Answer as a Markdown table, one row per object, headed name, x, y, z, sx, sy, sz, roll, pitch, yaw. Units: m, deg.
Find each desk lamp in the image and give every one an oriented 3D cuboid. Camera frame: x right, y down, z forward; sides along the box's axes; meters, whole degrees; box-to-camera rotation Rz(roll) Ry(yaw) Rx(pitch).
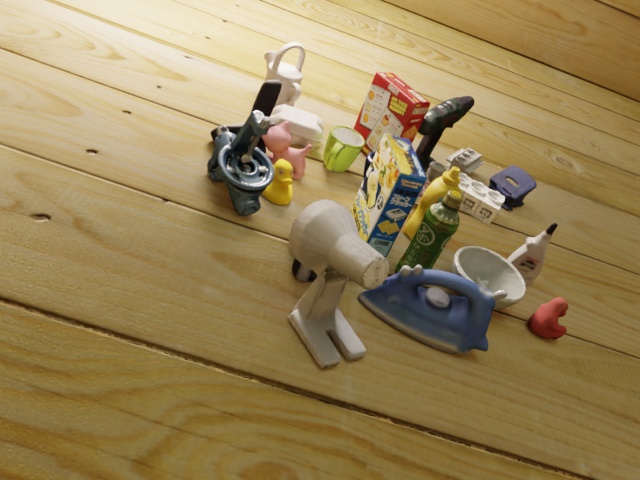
| name | x | y | z | sx | sy | sz | roll | pitch | yaw |
| --- | --- | --- | --- | --- | --- | --- | --- | --- | --- |
| desk lamp | 0.027 | 0.067 | 0.966 | 0.118 | 0.213 | 0.202 | -9 | 47 | -36 |

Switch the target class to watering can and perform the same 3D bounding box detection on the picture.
| name | x | y | z | sx | sy | sz | roll | pitch | yaw |
| --- | --- | --- | --- | --- | --- | --- | --- | --- | --- |
| watering can | -0.103 | -0.454 | 1.569 | 0.172 | 0.194 | 0.101 | 35 | 38 | 16 |

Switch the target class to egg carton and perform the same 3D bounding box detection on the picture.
| name | x | y | z | sx | sy | sz | roll | pitch | yaw |
| --- | --- | --- | --- | --- | --- | --- | --- | --- | --- |
| egg carton | -0.062 | -0.295 | 1.497 | 0.150 | 0.069 | 0.107 | 16 | 37 | -10 |

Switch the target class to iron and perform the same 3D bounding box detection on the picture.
| name | x | y | z | sx | sy | sz | roll | pitch | yaw |
| --- | --- | --- | --- | --- | --- | --- | --- | --- | --- |
| iron | 0.214 | 0.109 | 1.077 | 0.258 | 0.141 | 0.118 | 21 | 36 | -4 |

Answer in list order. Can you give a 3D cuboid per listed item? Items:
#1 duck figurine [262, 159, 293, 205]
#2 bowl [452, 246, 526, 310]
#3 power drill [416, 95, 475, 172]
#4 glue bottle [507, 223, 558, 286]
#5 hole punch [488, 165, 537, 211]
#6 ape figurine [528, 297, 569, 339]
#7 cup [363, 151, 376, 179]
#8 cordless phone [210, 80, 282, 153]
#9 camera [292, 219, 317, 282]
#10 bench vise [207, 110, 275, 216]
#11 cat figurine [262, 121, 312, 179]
| name | x | y | z | sx | sy | sz | roll | pitch | yaw |
| --- | --- | --- | --- | --- | --- | --- | --- | --- | --- |
| duck figurine | -0.091 | -0.141 | 1.273 | 0.078 | 0.086 | 0.104 | -2 | 43 | -31 |
| bowl | 0.349 | 0.093 | 1.227 | 0.168 | 0.074 | 0.167 | 15 | 37 | -11 |
| power drill | 0.327 | -0.299 | 1.597 | 0.075 | 0.208 | 0.230 | 40 | 39 | 22 |
| glue bottle | 0.486 | 0.027 | 1.302 | 0.078 | 0.173 | 0.037 | 18 | 36 | -7 |
| hole punch | 0.542 | -0.150 | 1.627 | 0.101 | 0.091 | 0.108 | -13 | 49 | -39 |
| ape figurine | 0.488 | 0.160 | 1.205 | 0.076 | 0.092 | 0.077 | 13 | 37 | -14 |
| cup | 0.156 | -0.154 | 1.417 | 0.118 | 0.095 | 0.091 | 19 | 36 | -6 |
| cordless phone | -0.167 | -0.296 | 1.342 | 0.148 | 0.185 | 0.094 | -17 | 52 | -42 |
| camera | 0.010 | 0.004 | 1.133 | 0.143 | 0.101 | 0.136 | 1 | 41 | -27 |
| bench vise | -0.170 | -0.187 | 1.173 | 0.207 | 0.219 | 0.122 | 42 | 40 | 23 |
| cat figurine | -0.082 | -0.220 | 1.350 | 0.128 | 0.117 | 0.067 | 17 | 36 | -8 |
